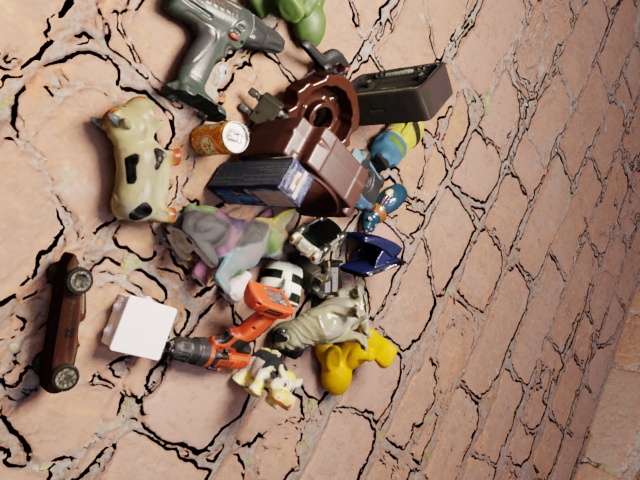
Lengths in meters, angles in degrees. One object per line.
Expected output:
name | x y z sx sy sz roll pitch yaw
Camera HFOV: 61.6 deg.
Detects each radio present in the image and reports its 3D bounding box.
radio | 0.149 -0.298 1.108 0.131 0.230 0.073 -47 128 -33

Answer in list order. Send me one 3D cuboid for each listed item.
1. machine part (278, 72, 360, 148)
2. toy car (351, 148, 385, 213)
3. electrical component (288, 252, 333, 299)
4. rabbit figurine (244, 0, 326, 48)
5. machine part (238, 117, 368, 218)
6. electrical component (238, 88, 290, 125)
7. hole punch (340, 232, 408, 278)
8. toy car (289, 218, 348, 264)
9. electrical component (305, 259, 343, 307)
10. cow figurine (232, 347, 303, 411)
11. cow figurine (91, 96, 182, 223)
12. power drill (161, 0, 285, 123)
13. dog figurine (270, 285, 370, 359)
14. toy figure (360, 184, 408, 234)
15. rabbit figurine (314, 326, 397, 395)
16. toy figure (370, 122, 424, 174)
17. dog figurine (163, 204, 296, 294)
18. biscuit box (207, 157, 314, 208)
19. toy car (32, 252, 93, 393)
machine part | -0.003 -0.241 1.057 0.179 0.056 0.179 -18 124 -29
toy car | 0.064 -0.125 1.134 0.161 0.103 0.109 37 69 -55
electrical component | -0.018 0.063 1.092 0.045 0.102 0.078 -33 143 -34
rabbit figurine | -0.044 -0.445 1.013 0.170 0.121 0.159 45 58 -57
machine part | -0.033 -0.124 0.976 0.200 0.202 0.087 43 63 -38
electrical component | -0.100 -0.233 0.984 0.094 0.063 0.021 35 33 -7
hole punch | 0.110 0.020 1.182 0.116 0.142 0.092 -14 101 -29
toy car | -0.002 -0.003 1.061 0.056 0.073 0.202 -51 174 22
electrical component | 0.007 0.100 1.148 0.075 0.048 0.119 4 91 -42
cow figurine | -0.086 0.256 1.000 0.068 0.167 0.098 49 65 -29
cow figurine | -0.285 -0.124 0.832 0.127 0.086 0.194 2 95 -49
power drill | -0.169 -0.310 0.916 0.232 0.086 0.207 23 83 -40
dog figurine | 0.000 0.163 1.106 0.172 0.191 0.121 -43 123 -75
toy figure | 0.143 -0.071 1.246 0.154 0.058 0.064 -42 115 -26
rabbit figurine | 0.062 0.260 1.178 0.162 0.122 0.173 36 89 -36
toy figure | 0.173 -0.222 1.241 0.180 0.082 0.089 -55 138 -29
dog figurine | -0.145 -0.016 0.959 0.219 0.109 0.191 -44 119 -35
biscuit box | -0.106 -0.097 0.913 0.059 0.203 0.063 43 65 -39
toy car | -0.368 0.119 0.778 0.053 0.089 0.202 11 86 -43
